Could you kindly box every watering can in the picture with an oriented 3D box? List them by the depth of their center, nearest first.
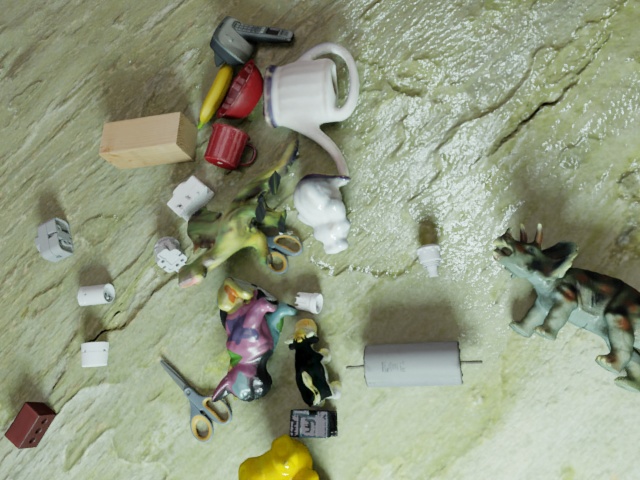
[{"bbox_3d":[-0.024,-0.292,1.151,0.224,0.102,0.353,-3,69,16],"label":"watering can"}]

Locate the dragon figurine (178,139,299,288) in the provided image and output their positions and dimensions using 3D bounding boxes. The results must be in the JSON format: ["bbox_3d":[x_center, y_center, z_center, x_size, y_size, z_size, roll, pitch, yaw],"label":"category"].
[{"bbox_3d":[-0.190,-0.060,1.109,0.242,0.119,0.420,-5,45,25],"label":"dragon figurine"}]

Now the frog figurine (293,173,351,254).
[{"bbox_3d":[0.003,-0.053,1.055,0.137,0.122,0.161,-5,76,49],"label":"frog figurine"}]
